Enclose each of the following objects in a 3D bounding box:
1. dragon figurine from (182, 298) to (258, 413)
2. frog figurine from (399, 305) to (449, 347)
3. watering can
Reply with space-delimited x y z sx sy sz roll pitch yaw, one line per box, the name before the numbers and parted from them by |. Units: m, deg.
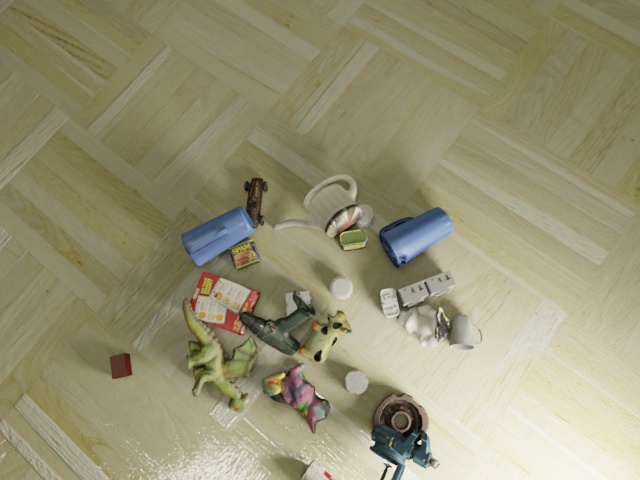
dragon figurine | -0.327 0.384 1.739 0.243 0.121 0.412 -9 85 -1
frog figurine | 0.348 0.288 1.739 0.159 0.122 0.138 -7 80 41
watering can | 0.006 -0.094 1.865 0.347 0.102 0.228 -40 53 0
